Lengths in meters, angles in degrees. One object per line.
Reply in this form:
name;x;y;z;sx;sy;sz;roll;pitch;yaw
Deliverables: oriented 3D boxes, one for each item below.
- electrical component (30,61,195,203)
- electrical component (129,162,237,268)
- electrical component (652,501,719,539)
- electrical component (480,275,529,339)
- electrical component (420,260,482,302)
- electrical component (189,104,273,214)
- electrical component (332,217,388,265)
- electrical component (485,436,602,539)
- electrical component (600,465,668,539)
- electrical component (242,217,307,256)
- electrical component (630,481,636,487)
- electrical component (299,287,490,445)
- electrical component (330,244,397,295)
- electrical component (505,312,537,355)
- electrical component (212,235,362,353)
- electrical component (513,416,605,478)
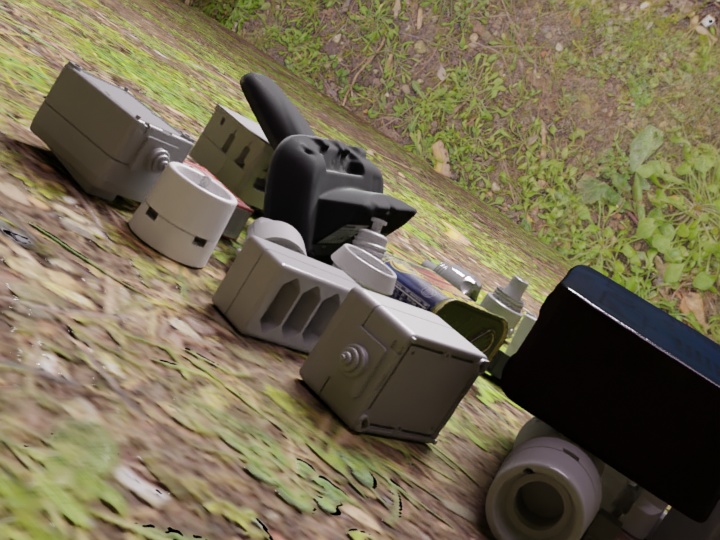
electrical component;-0.161;-0.082;0.708;0.096;0.061;0.062;38;10;29
electrical component;-0.110;-0.036;0.680;0.055;0.047;0.055;31;10;-6
electrical component;0.256;0.178;0.683;0.113;0.078;0.057;29;7;-20
electrical component;0.147;0.035;1.087;0.048;0.062;0.048;31;10;-6
electrical component;0.085;0.013;1.061;0.062;0.043;0.043;35;10;26
electrical component;-0.070;-0.081;0.979;0.150;0.061;0.089;22;14;-46
electrical component;0.000;0.000;0.775;0.040;0.078;0.040;21;-3;1
electrical component;0.093;0.117;0.549;0.055;0.055;0.047;35;14;13
electrical component;0.186;0.139;0.720;0.078;0.057;0.058;35;10;13
electrical component;-0.058;-0.010;0.728;0.043;0.043;0.081;30;10;-13
electrical component;0.196;0.124;0.806;0.108;0.060;0.108;30;11;-7
electrical component;0.013;0.051;0.598;0.061;0.061;0.096;40;13;38
electrical component;-0.007;0.016;0.721;0.066;0.055;0.048;25;12;-36
electrical component;0.173;0.083;0.959;0.062;0.061;0.096;23;6;-44
electrical component;-0.049;0.009;0.652;0.083;0.047;0.076;22;14;-46
electrical component;0.114;0.114;0.629;0.055;0.055;0.047;34;13;10
